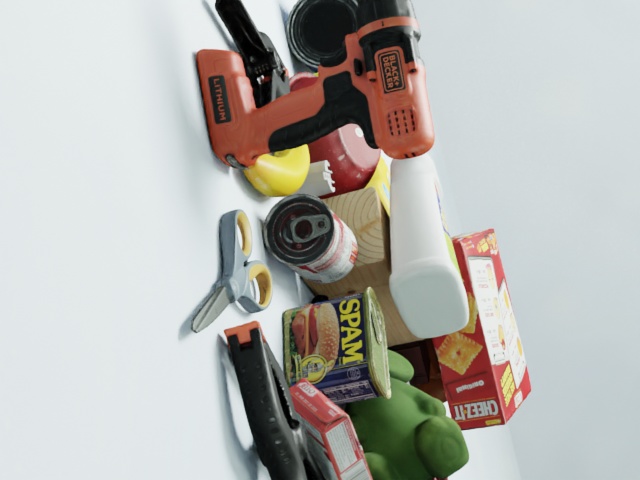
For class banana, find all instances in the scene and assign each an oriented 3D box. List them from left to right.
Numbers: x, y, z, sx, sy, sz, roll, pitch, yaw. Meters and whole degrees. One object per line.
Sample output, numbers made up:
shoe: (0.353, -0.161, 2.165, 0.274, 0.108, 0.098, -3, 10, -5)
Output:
banana: (-0.040, -0.076, 1.030, 0.069, 0.037, 0.197, 54, 17, -14)

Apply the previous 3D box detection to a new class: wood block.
wood block: (0.049, 0.039, 1.171, 0.206, 0.091, 0.090, 57, 23, -57)

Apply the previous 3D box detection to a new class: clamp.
clamp: (-0.055, -0.159, 1.032, 0.171, 0.039, 0.120, 26, 52, -74)
clamp: (-0.027, 0.159, 0.829, 0.164, 0.036, 0.210, -80, 153, -82)

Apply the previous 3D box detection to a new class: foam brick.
foam brick: (0.088, 0.142, 1.266, 0.051, 0.078, 0.053, -75, 151, -65)

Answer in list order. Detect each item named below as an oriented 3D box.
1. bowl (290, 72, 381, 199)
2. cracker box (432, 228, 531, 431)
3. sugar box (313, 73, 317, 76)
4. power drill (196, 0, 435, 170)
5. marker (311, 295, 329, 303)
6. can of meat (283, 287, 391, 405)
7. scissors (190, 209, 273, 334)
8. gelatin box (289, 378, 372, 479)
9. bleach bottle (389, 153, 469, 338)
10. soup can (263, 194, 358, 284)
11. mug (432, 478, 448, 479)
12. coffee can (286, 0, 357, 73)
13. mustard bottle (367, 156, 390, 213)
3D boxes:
bowl: (0.021, -0.114, 1.178, 0.161, 0.055, 0.162, 27, 57, -50)
cracker box: (0.182, 0.101, 1.273, 0.164, 0.072, 0.214, -16, 93, -67)
sugar box: (0.017, -0.108, 1.285, 0.093, 0.048, 0.176, 6, 70, -77)
power drill: (-0.006, -0.144, 0.893, 0.057, 0.188, 0.184, 26, 53, -72)
marker: (0.017, 0.099, 1.128, 0.020, 0.020, 0.121, -91, 163, -44)
can of meat: (0.015, 0.101, 0.966, 0.057, 0.084, 0.102, 62, 19, -48)
scissors: (-0.073, 0.020, 0.820, 0.201, 0.016, 0.096, 8, 67, -77)
gelatin box: (0.007, 0.170, 0.905, 0.073, 0.030, 0.089, 32, -33, 54)
bleach bottle: (0.104, -0.021, 1.119, 0.251, 0.068, 0.102, -93, 163, -47)
soup can: (-0.007, 0.001, 1.014, 0.102, 0.068, 0.068, 40, 39, -71)
mug: (0.098, 0.284, 1.148, 0.117, 0.081, 0.093, 62, 19, -50)
coffee can: (0.025, -0.248, 1.335, 0.140, 0.103, 0.103, 16, 61, -75)
mustard bottle: (0.072, -0.037, 1.383, 0.191, 0.058, 0.096, -95, 171, -59)
